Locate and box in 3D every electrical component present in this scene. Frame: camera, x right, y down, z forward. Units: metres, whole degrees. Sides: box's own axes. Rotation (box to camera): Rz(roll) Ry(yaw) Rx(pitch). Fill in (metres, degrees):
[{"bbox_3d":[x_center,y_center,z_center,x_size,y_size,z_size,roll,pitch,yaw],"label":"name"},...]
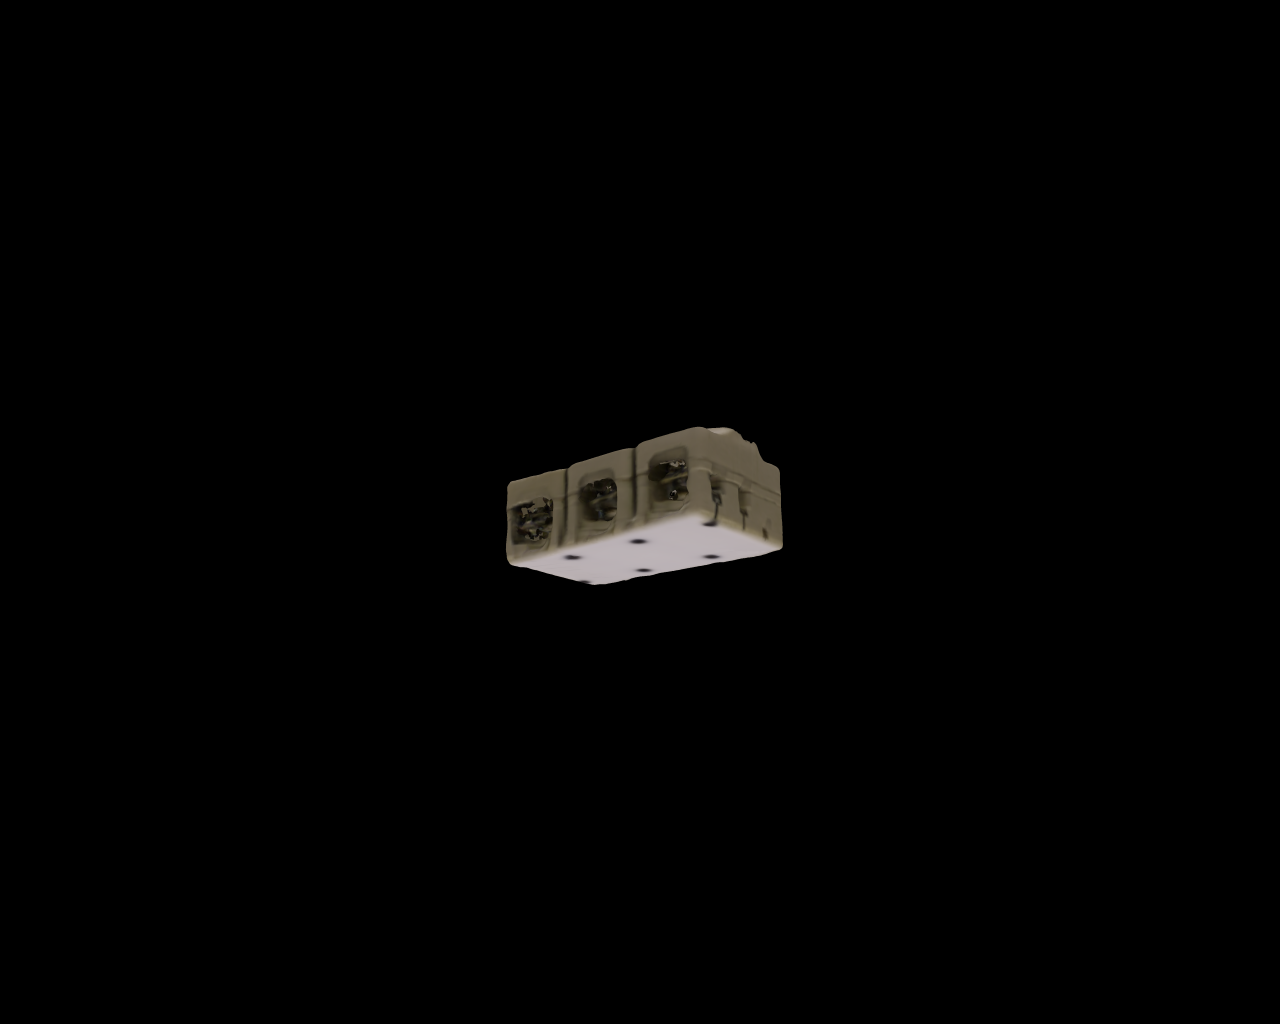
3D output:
[{"bbox_3d":[0.001,-0.003,0.650,0.150,0.062,0.089,-13,-22,36],"label":"electrical component"}]
